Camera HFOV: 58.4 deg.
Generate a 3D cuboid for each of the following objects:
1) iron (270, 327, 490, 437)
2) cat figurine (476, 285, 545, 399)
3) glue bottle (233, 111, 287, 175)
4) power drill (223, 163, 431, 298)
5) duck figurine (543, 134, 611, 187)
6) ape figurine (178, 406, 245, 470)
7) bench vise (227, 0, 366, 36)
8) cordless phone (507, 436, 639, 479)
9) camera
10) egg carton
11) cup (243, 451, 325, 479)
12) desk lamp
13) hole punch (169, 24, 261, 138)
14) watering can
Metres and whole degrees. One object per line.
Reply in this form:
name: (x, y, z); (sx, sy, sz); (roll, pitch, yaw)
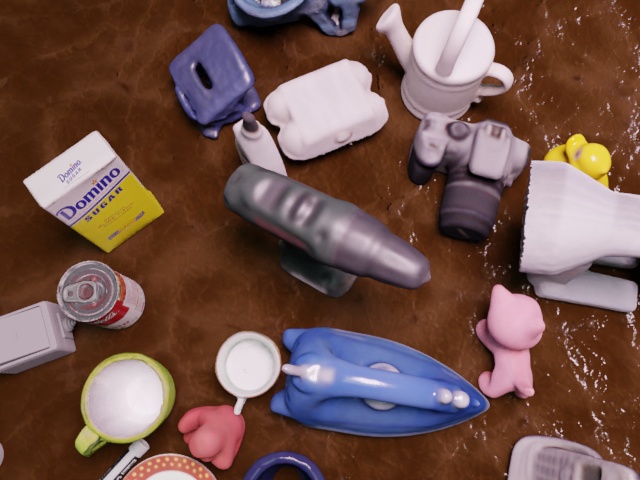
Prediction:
iron: (0.075, 0.162, 0.632); (0.258, 0.141, 0.119); (8, 76, 2)
cat figurine: (0.223, 0.118, 0.655); (0.067, 0.118, 0.128); (-3, 76, 0)
glue bottle: (-0.076, -0.111, 0.684); (0.037, 0.173, 0.078); (-37, 78, -8)
power drill: (0.006, 0.002, 0.637); (0.229, 0.208, 0.076); (28, 78, 7)
duck figurine: (0.336, -0.086, 0.723); (0.077, 0.086, 0.104); (-24, 77, -6)
ape figurine: (-0.123, 0.222, 0.642); (0.076, 0.092, 0.078); (-27, 77, -6)
bench vise: (-0.024, -0.355, 0.721); (0.207, 0.220, 0.121); (-18, 76, -4)
cordless phone: (0.258, 0.282, 0.580); (0.094, 0.185, 0.147); (8, 76, 2)
camera: (0.179, -0.078, 0.713); (0.143, 0.101, 0.137); (16, 76, 4)
egg carton: (0.008, -0.169, 0.752); (0.150, 0.069, 0.107); (-24, 77, -6)
cup: (-0.031, 0.287, 0.625); (0.092, 0.095, 0.117); (-26, 77, -6)
desk lamp: (0.299, -0.001, 0.636); (0.203, 0.213, 0.118); (10, 76, 3)
hole punch: (-0.140, -0.207, 0.750); (0.101, 0.091, 0.108); (-30, 78, -7)
watering can: (0.153, -0.231, 0.703); (0.173, 0.194, 0.101); (4, 76, 1)
